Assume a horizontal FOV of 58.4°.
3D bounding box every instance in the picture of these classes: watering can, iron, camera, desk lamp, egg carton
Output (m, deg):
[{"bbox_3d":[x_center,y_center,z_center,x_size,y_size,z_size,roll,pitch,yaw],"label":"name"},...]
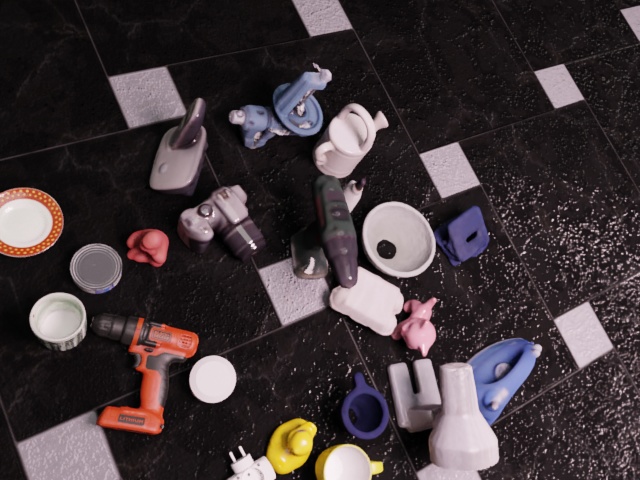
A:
[{"bbox_3d":[0.065,-0.220,1.199,0.101,0.193,0.173,38,63,-3],"label":"watering can"},{"bbox_3d":[0.379,0.271,1.165,0.259,0.141,0.118,-38,87,-27],"label":"iron"},{"bbox_3d":[-0.177,-0.022,1.091,0.143,0.100,0.137,-36,86,-27],"label":"camera"},{"bbox_3d":[0.223,0.313,1.052,0.118,0.213,0.203,-5,73,-21],"label":"desk lamp"},{"bbox_3d":[0.094,0.121,1.156,0.150,0.069,0.107,28,64,-8],"label":"egg carton"}]

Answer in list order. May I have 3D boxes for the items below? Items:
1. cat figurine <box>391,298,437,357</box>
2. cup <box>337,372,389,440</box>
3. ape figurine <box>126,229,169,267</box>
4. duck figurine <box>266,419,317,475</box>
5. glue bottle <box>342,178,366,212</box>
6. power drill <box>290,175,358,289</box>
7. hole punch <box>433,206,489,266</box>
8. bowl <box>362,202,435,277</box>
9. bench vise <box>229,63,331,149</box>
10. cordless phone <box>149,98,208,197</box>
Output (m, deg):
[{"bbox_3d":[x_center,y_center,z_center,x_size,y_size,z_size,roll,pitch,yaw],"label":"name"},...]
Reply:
[{"bbox_3d":[0.201,0.171,1.149,0.067,0.117,0.128,32,63,-6],"label":"cat figurine"},{"bbox_3d":[0.066,0.309,1.062,0.092,0.094,0.118,-4,72,-21],"label":"cup"},{"bbox_3d":[-0.307,0.008,1.037,0.076,0.092,0.078,-36,85,-27],"label":"ape figurine"},{"bbox_3d":[-0.044,0.362,1.007,0.077,0.086,0.105,43,63,-1],"label":"duck figurine"},{"bbox_3d":[0.057,-0.085,1.159,0.037,0.173,0.078,27,64,-9],"label":"glue bottle"},{"bbox_3d":[0.010,0.004,1.090,0.076,0.208,0.229,-2,71,-20],"label":"power drill"},{"bbox_3d":[0.326,-0.010,1.276,0.109,0.091,0.101,-33,84,-27],"label":"hole punch"},{"bbox_3d":[0.155,0.008,1.216,0.168,0.074,0.167,7,69,-18],"label":"bowl"},{"bbox_3d":[-0.068,-0.259,1.151,0.208,0.219,0.121,-31,83,-27],"label":"bench vise"},{"bbox_3d":[-0.257,-0.173,1.070,0.094,0.184,0.147,13,67,-15],"label":"cordless phone"}]
